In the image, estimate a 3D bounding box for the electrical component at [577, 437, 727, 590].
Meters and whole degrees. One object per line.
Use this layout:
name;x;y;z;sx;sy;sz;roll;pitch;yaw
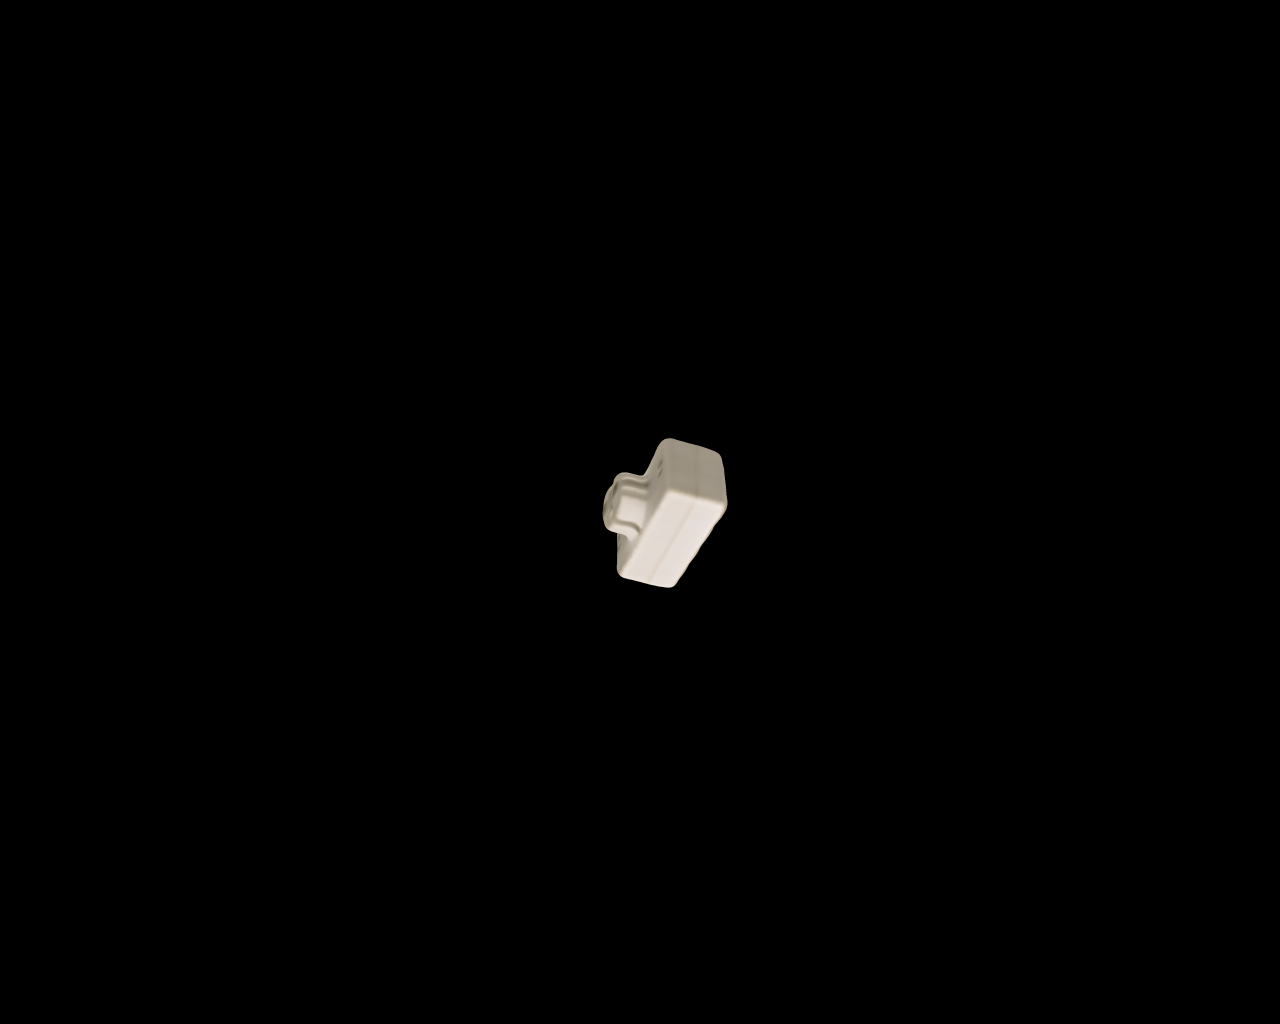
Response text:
electrical component;0.001;-0.003;0.650;0.076;0.047;0.083;15;-46;-15
